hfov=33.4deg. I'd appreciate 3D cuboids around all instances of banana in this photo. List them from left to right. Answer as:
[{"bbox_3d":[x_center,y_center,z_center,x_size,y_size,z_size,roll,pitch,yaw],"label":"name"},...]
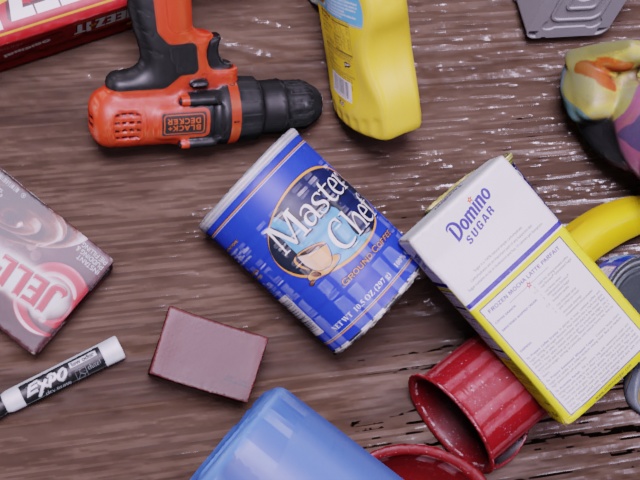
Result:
[{"bbox_3d":[0.210,0.023,0.876,0.197,0.037,0.069,-50,116,-12],"label":"banana"}]

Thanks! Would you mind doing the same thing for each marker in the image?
[{"bbox_3d":[-0.202,0.106,0.786,0.121,0.020,0.020,-26,88,-14],"label":"marker"}]

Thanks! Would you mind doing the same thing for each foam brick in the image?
[{"bbox_3d":[-0.085,0.087,0.796,0.078,0.051,0.053,19,80,-8],"label":"foam brick"}]

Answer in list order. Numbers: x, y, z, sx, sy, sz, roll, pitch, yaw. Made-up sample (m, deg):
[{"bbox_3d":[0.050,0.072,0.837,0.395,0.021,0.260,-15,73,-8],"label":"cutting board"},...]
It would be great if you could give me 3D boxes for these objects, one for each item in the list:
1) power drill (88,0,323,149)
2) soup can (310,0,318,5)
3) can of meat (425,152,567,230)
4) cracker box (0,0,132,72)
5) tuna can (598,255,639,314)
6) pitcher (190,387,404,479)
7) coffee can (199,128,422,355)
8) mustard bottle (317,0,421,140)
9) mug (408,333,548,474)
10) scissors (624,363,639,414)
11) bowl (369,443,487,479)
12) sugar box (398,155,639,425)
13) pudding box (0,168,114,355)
[{"bbox_3d":[-0.080,-0.158,0.786,0.184,0.057,0.188,-8,119,-21],"label":"power drill"},{"bbox_3d":[0.032,-0.238,0.858,0.102,0.068,0.068,-27,88,-13],"label":"soup can"},{"bbox_3d":[0.139,-0.012,0.831,0.057,0.102,0.084,-40,93,-15],"label":"can of meat"},{"bbox_3d":[-0.237,-0.248,0.802,0.164,0.072,0.214,-22,88,-14],"label":"cracker box"},{"bbox_3d":[0.252,0.054,0.852,0.086,0.034,0.086,0,90,-21],"label":"tuna can"},{"bbox_3d":[0.021,0.221,0.710,0.243,0.145,0.149,40,62,1],"label":"pitcher"},{"bbox_3d":[-0.005,0.001,0.798,0.140,0.103,0.102,43,76,-3],"label":"coffee can"},{"bbox_3d":[0.030,-0.175,0.787,0.058,0.096,0.191,-21,126,-14],"label":"mustard bottle"},{"bbox_3d":[0.132,0.127,0.822,0.081,0.093,0.117,-35,121,-19],"label":"mug"},{"bbox_3d":[0.265,0.044,0.892,0.096,0.016,0.202,8,80,-10],"label":"scissors"},{"bbox_3d":[0.061,0.234,0.802,0.162,0.055,0.162,2,82,-11],"label":"bowl"},{"bbox_3d":[0.148,0.036,0.759,0.093,0.048,0.176,-41,93,-6],"label":"sugar box"},{"bbox_3d":[-0.223,0.016,0.784,0.113,0.039,0.090,39,76,-4],"label":"pudding box"}]
